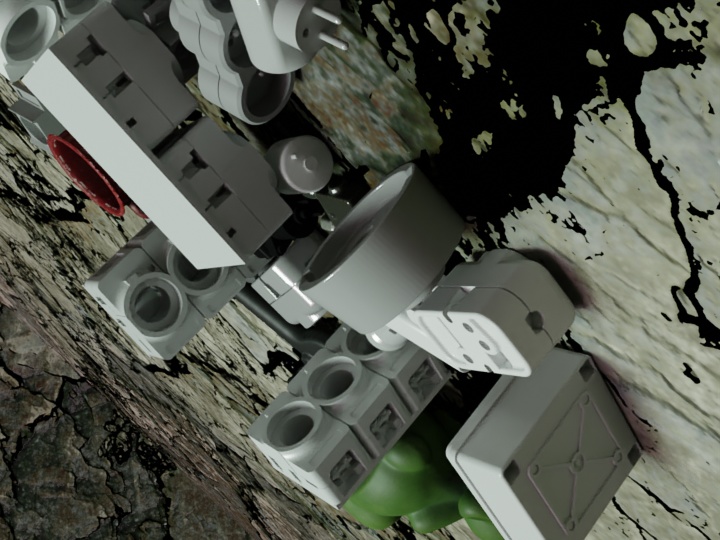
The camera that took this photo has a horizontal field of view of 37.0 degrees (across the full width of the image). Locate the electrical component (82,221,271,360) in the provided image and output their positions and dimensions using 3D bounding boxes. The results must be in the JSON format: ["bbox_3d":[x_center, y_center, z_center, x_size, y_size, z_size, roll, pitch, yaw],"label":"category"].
[{"bbox_3d":[-0.150,-0.006,0.932,0.089,0.150,0.062,50,160,-18],"label":"electrical component"}]

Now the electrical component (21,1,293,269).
[{"bbox_3d":[-0.140,-0.090,0.753,0.186,0.060,0.105,49,159,-17],"label":"electrical component"}]

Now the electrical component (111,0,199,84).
[{"bbox_3d":[-0.135,-0.168,0.741,0.064,0.042,0.081,36,158,17],"label":"electrical component"}]

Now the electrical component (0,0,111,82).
[{"bbox_3d":[-0.234,-0.222,0.726,0.060,0.105,0.186,38,159,14],"label":"electrical component"}]

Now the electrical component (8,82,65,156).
[{"bbox_3d":[-0.294,-0.152,1.037,0.042,0.064,0.081,30,155,34],"label":"electrical component"}]

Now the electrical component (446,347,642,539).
[{"bbox_3d":[0.128,0.124,0.733,0.056,0.108,0.108,12,143,50],"label":"electrical component"}]

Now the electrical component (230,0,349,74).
[{"bbox_3d":[-0.037,-0.145,0.599,0.079,0.044,0.077,32,157,29],"label":"electrical component"}]

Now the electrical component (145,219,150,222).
[{"bbox_3d":[-0.202,-0.081,1.041,0.081,0.042,0.063,37,155,17],"label":"electrical component"}]

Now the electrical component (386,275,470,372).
[{"bbox_3d":[0.052,0.027,0.775,0.077,0.043,0.079,31,157,31],"label":"electrical component"}]

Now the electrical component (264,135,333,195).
[{"bbox_3d":[-0.051,-0.074,0.771,0.040,0.040,0.078,51,159,-20],"label":"electrical component"}]

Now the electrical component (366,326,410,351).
[{"bbox_3d":[0.028,0.040,0.851,0.040,0.040,0.046,43,155,0],"label":"electrical component"}]

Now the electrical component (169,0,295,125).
[{"bbox_3d":[-0.092,-0.157,0.666,0.074,0.052,0.138,32,156,29],"label":"electrical component"}]

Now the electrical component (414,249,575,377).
[{"bbox_3d":[0.087,0.026,0.684,0.053,0.059,0.095,50,159,-18],"label":"electrical component"}]

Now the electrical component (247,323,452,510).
[{"bbox_3d":[-0.010,0.109,0.897,0.089,0.150,0.061,21,152,46],"label":"electrical component"}]

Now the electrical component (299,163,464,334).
[{"bbox_3d":[0.019,-0.008,0.682,0.060,0.108,0.108,42,161,-12],"label":"electrical component"}]

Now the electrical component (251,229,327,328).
[{"bbox_3d":[-0.046,0.009,0.907,0.059,0.053,0.095,45,160,-4],"label":"electrical component"}]
